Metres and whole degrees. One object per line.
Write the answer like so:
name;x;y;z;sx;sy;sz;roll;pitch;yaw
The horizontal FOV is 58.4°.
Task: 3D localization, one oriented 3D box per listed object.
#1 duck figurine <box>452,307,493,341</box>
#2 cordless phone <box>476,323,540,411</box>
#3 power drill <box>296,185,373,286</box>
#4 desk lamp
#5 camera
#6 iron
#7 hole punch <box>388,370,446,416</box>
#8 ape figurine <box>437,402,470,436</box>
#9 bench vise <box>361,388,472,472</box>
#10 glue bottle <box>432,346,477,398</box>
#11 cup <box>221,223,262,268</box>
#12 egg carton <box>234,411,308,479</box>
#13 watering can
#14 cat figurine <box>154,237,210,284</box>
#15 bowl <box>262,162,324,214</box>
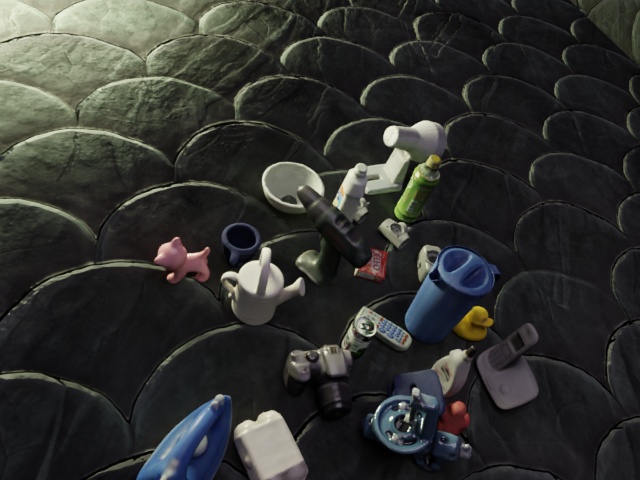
duck figurine;0.370;0.193;1.396;0.104;0.086;0.077;26;48;4
cordless phone;0.442;0.282;1.279;0.094;0.185;0.147;-7;54;-23
power drill;0.012;0.005;1.349;0.229;0.208;0.076;40;50;15
desk lamp;0.231;-0.240;1.623;0.204;0.213;0.117;-11;56;-26
camera;0.009;0.293;1.180;0.143;0.101;0.136;-1;52;-19
iron;-0.222;0.357;1.021;0.118;0.141;0.259;28;48;5
hole punch;0.203;0.337;1.216;0.101;0.091;0.108;4;50;-15
ape figurine;0.283;0.374;1.212;0.077;0.092;0.076;33;49;10
bench vise;0.205;0.355;1.115;0.207;0.219;0.121;9;49;-11
glue bottle;0.297;0.275;1.245;0.037;0.173;0.078;-10;55;-25
cup;-0.191;0.032;1.334;0.092;0.095;0.118;16;48;-5
egg carton;-0.095;0.402;1.076;0.107;0.069;0.150;-17;59;-29
watering can;-0.121;0.093;1.240;0.173;0.194;0.100;-6;54;-23
cat figurine;-0.306;0.040;1.273;0.128;0.117;0.067;-6;54;-23
bowl;-0.076;-0.125;1.516;0.167;0.074;0.167;10;49;-11
